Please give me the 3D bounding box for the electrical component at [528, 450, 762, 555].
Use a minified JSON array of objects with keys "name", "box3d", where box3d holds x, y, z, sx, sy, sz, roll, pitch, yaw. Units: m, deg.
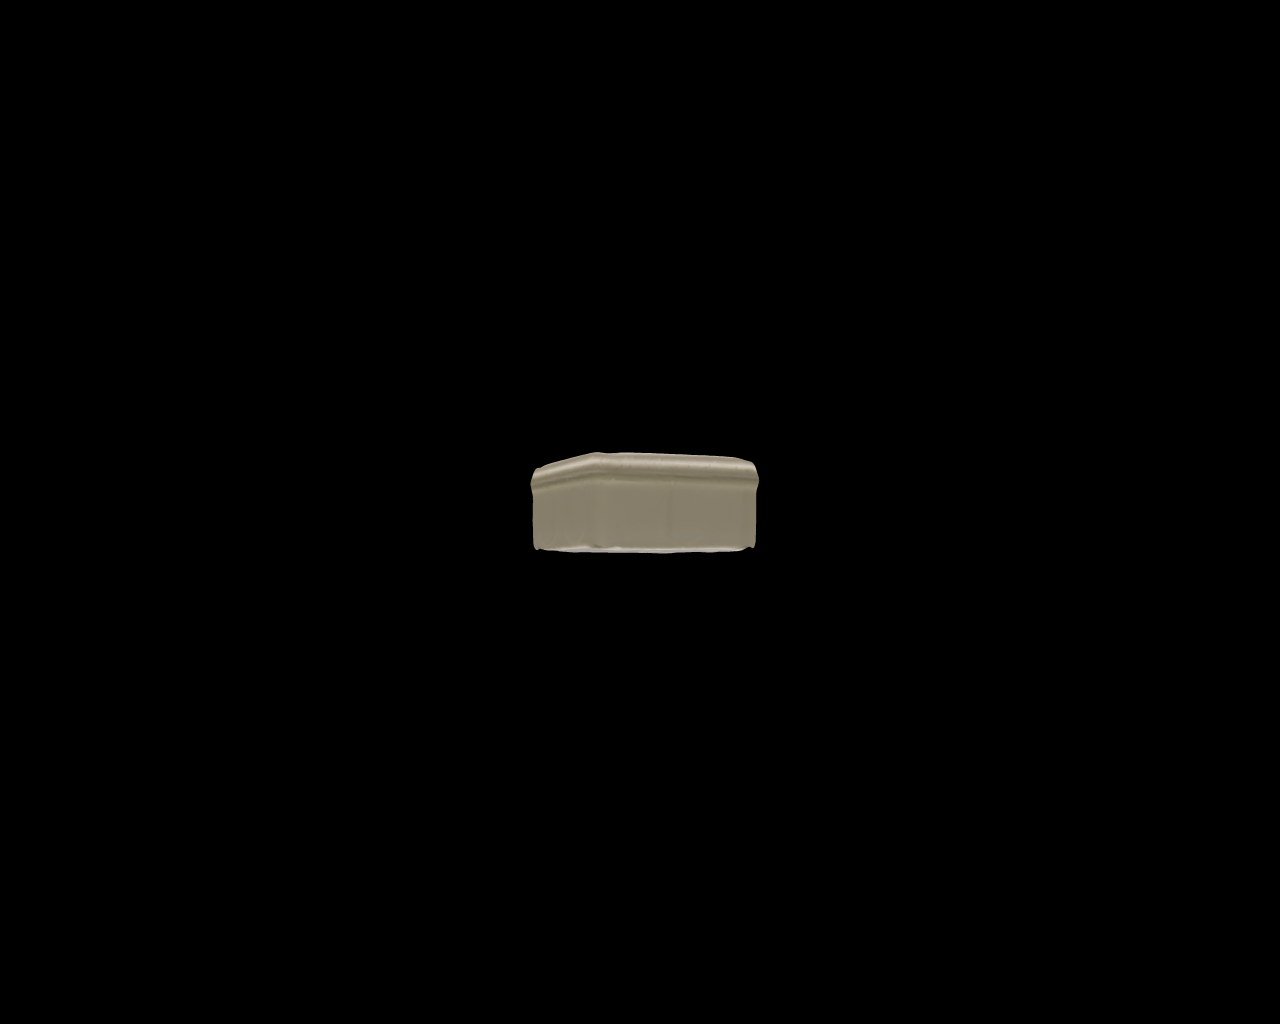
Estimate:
[{"name":"electrical component","box3d":[0.001,-0.003,0.650,0.109,0.056,0.108,2,-3,-27]}]
